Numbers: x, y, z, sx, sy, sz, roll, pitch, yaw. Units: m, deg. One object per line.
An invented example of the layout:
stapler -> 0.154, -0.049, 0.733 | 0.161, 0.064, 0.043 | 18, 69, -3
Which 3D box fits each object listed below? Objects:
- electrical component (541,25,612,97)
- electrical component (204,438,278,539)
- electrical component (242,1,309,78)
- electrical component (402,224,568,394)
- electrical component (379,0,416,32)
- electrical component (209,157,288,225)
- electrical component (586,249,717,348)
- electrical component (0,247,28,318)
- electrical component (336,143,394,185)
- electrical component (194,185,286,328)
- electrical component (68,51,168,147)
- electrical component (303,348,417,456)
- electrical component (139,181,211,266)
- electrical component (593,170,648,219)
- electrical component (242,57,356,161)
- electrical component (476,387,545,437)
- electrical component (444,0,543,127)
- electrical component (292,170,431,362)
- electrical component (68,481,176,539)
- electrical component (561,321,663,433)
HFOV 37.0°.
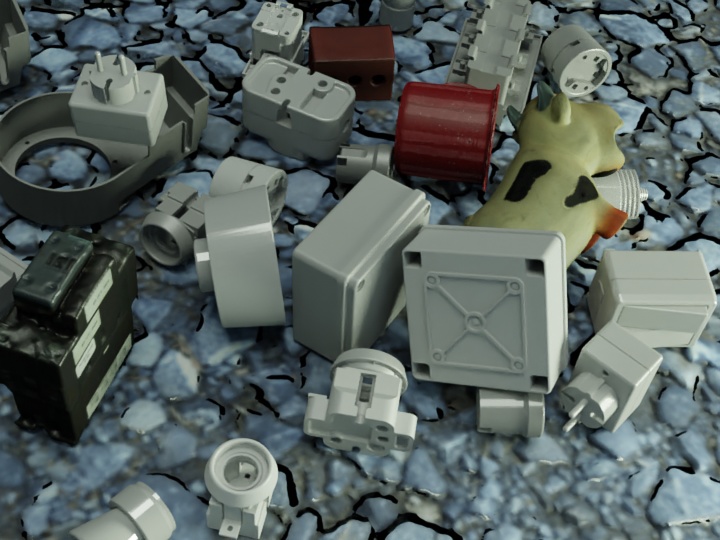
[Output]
electrical component -> 0.207, -0.203, 1.036 | 0.055, 0.055, 0.047 | -13, 50, -16
electrical component -> -0.080, 0.145, 0.723 | 0.048, 0.055, 0.066 | 12, 51, 4
electrical component -> -0.078, -0.212, 1.009 | 0.042, 0.063, 0.081 | 14, 51, 7
electrical component -> 0.092, 0.027, 0.781 | 0.109, 0.108, 0.056 | 4, 24, 24
electrical component -> 0.039, -0.270, 1.066 | 0.044, 0.065, 0.044 | 3, 50, -4
electrical component -> -0.093, -0.064, 0.893 | 0.047, 0.055, 0.055 | 20, 52, 16
electrical component -> 0.236, 0.026, 0.847 | 0.096, 0.061, 0.061 | 0, 51, -5
electrical component -> -0.282, 0.025, 0.796 | 0.042, 0.063, 0.081 | 31, 55, 17
electrical component -> 0.005, -0.091, 0.935 | 0.046, 0.040, 0.040 | 7, 50, 6
electrical component -> -0.093, -0.007, 0.816 | 0.060, 0.108, 0.108 | -8, 52, -4
electrical component -> -0.194, -0.144, 0.853 | 0.066, 0.076, 0.047 | 8, 56, 3
electrical component -> 0.003, 0.094, 0.773 | 0.078, 0.058, 0.057 | 10, 53, 2
electrical component -> -0.145, -0.035, 0.871 | 0.066, 0.048, 0.055 | 26, 46, 14
electrical component -> 0.208, -0.065, 0.931 | 0.081, 0.043, 0.043 | -1, 51, -6
electrical component -> -0.055, -0.140, 0.955 | 0.095, 0.059, 0.053 | 23, 53, 13
electrical component -> 0.110, 0.102, 0.788 | 0.046, 0.040, 0.040 | 1, 51, 1
electrical component -> 0.129, -0.204, 1.023 | 0.079, 0.063, 0.121 | 15, 51, 6
electrical component -> 0.000, 0.000, 0.815 | 0.056, 0.108, 0.108 | 28, 54, 20
electrical component -> -0.155, 0.171, 0.701 | 0.045, 0.045, 0.055 | 38, 57, 23
electrical component -> 0.174, 0.089, 0.787 | 0.047, 0.065, 0.077 | 37, 57, 23
